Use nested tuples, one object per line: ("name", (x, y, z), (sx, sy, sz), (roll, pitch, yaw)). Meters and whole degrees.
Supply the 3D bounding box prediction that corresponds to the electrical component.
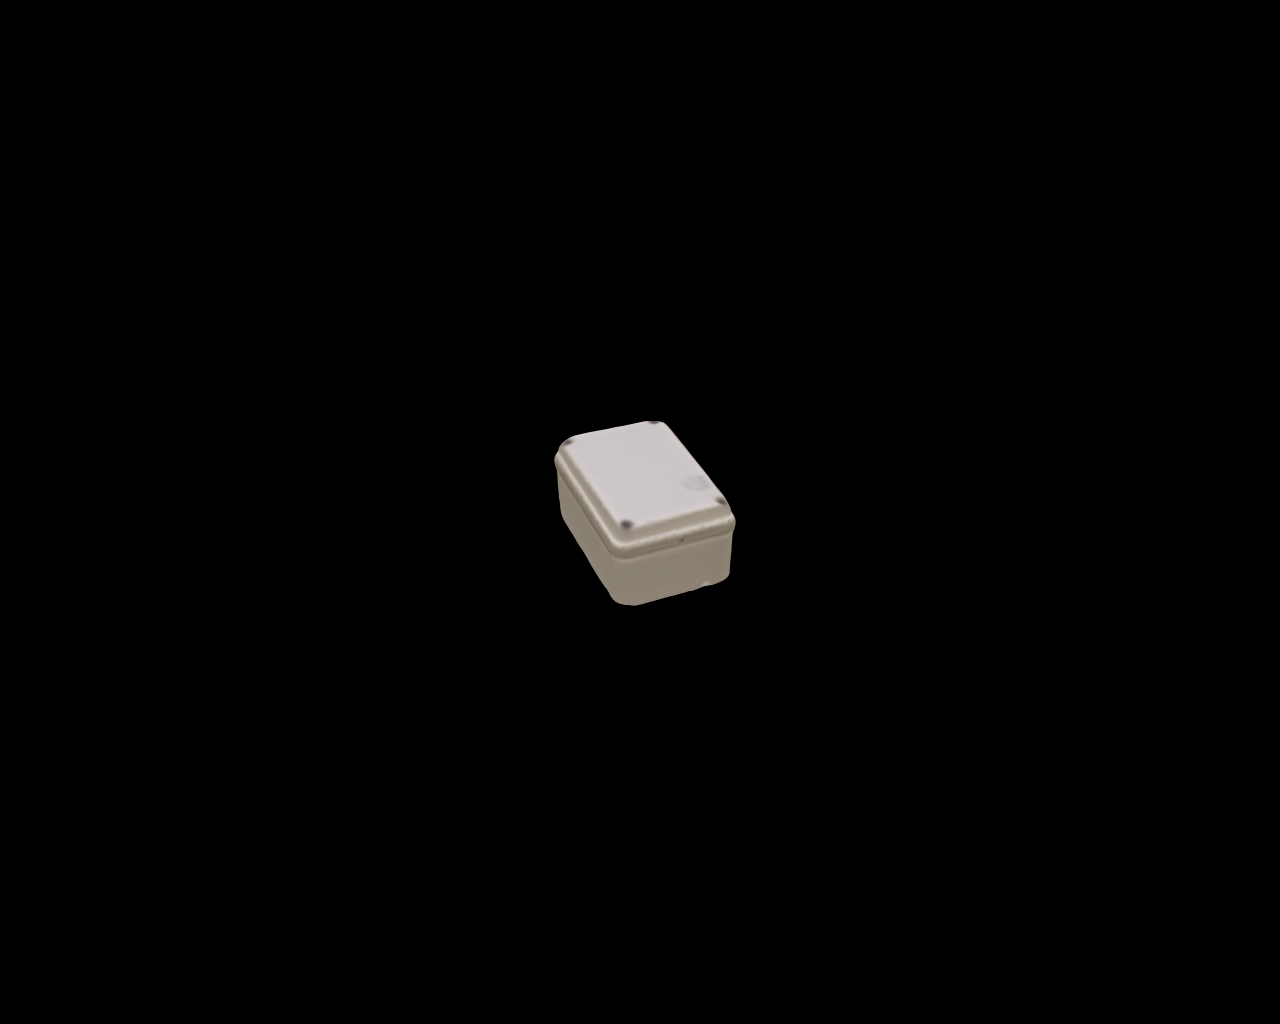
("electrical component", (0.001, -0.003, 0.650), (0.078, 0.057, 0.113), (-13, 38, -18))
